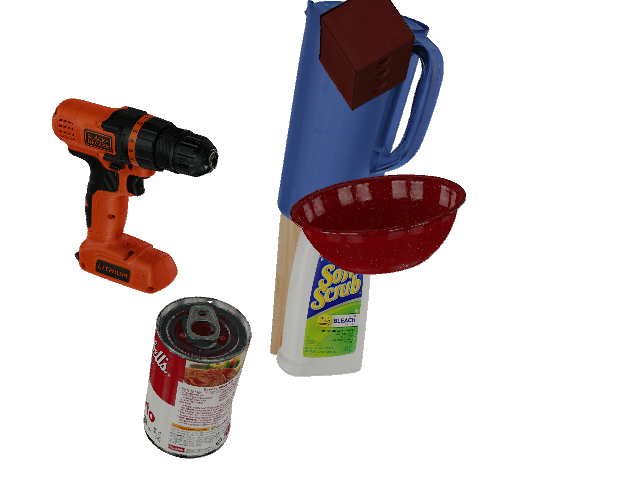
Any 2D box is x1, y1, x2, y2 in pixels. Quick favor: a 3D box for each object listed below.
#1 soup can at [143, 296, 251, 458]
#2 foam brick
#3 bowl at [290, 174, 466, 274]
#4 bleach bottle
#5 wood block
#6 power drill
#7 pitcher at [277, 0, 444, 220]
[{"bbox_3d":[-0.092,0.101,0.782,0.068,0.102,0.068,9,36,-7],"label":"soup can"},{"bbox_3d":[0.033,-0.144,0.801,0.053,0.051,0.078,-30,-13,-7],"label":"foam brick"},{"bbox_3d":[0.055,-0.011,0.980,0.162,0.055,0.162,-8,20,3],"label":"bowl"},{"bbox_3d":[0.008,0.028,1.227,0.102,0.251,0.068,-1,16,-18],"label":"bleach bottle"},{"bbox_3d":[-0.010,0.053,1.473,0.090,0.206,0.090,9,22,10],"label":"wood block"},{"bbox_3d":[-0.185,-0.043,1.079,0.185,0.188,0.057,18,32,23],"label":"power drill"},{"bbox_3d":[0.035,-0.131,1.162,0.145,0.243,0.149,10,19,-8],"label":"pitcher"}]
